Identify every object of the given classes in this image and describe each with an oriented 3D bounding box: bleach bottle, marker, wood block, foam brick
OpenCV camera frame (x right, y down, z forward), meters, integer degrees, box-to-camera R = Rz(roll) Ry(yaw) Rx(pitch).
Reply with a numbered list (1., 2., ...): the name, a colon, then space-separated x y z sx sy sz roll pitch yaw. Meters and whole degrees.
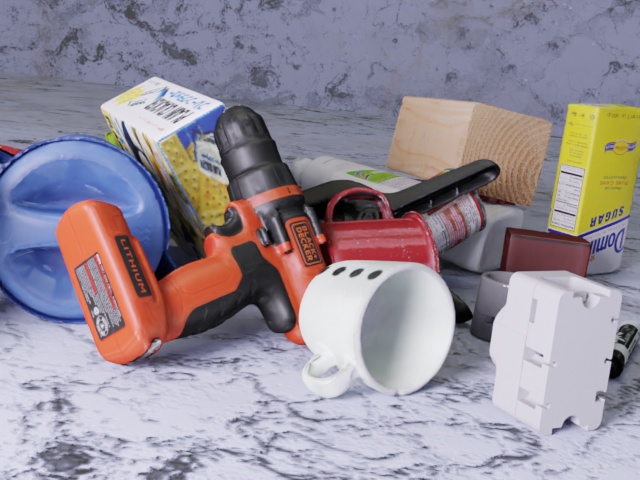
1. bleach bottle: 0.080 -0.039 1.127 0.251 0.068 0.102 22 17 30
2. marker: 0.229 0.083 0.813 0.020 0.020 0.121 11 13 22
3. wood block: 0.155 -0.101 1.154 0.090 0.090 0.206 12 6 -17
4. foam brick: 0.216 0.020 1.032 0.078 0.051 0.053 7 9 4

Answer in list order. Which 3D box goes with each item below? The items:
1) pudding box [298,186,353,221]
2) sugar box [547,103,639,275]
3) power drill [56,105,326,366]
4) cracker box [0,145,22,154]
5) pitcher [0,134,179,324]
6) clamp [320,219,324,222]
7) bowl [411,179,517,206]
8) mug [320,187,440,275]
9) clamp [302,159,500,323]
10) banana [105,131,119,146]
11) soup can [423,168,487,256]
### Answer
1. pudding box: -0.004 -0.038 1.231 0.113 0.039 0.090 -2 15 -34
2. sugar box: 0.286 -0.053 1.111 0.093 0.176 0.048 -4 14 -40
3. power drill: -0.080 -0.002 0.728 0.187 0.184 0.057 -14 -14 -41
4. cracker box: -0.416 -0.059 1.038 0.164 0.072 0.213 12 13 27
5. pitcher: -0.203 -0.030 0.855 0.145 0.149 0.243 -17 12 -9
6. clamp: -0.007 0.001 1.047 0.172 0.039 0.120 8 22 24
7. bowl: 0.144 -0.031 1.231 0.162 0.055 0.162 6 12 -1
8. mug: 0.035 0.014 0.826 0.081 0.117 0.093 -3 -17 -17
9. clamp: 0.048 -0.002 0.924 0.210 0.036 0.164 0 54 13
10. banana: -0.193 -0.062 1.160 0.037 0.069 0.198 -2 -10 2
11. soup can: 0.095 -0.014 0.992 0.102 0.068 0.069 -31 24 -16
